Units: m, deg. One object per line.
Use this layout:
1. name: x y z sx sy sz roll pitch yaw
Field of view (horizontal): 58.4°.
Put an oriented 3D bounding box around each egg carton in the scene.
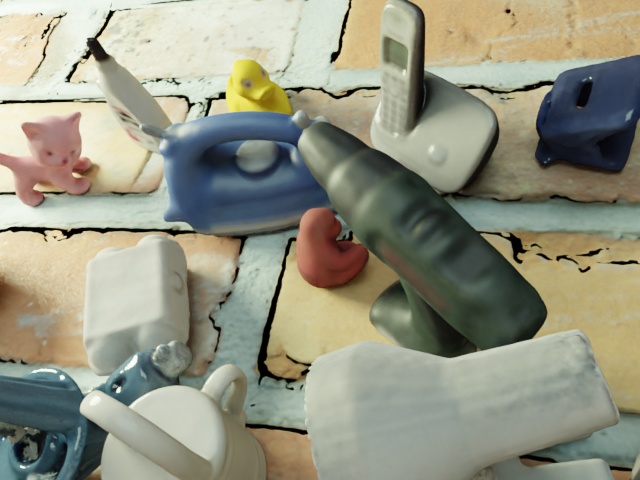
1. egg carton: -0.189 0.067 0.601 0.107 0.069 0.150 -16 55 3

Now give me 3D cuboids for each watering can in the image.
1. watering can: -0.117 0.172 0.439 0.100 0.194 0.173 3 58 16

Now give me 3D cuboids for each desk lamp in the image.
1. desk lamp: 0.108 0.134 0.398 0.203 0.214 0.118 -13 55 5

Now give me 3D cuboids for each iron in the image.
1. iron: -0.061 -0.093 0.631 0.258 0.142 0.118 -7 56 9

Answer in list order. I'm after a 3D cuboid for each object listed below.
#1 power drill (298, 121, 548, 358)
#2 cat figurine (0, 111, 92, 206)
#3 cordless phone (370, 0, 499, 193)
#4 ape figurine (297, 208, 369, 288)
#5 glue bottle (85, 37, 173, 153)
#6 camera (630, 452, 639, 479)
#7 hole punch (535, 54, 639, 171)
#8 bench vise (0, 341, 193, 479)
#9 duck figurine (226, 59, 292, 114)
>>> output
1. power drill: 0.077 0.024 0.480 0.076 0.209 0.229 -41 58 -14
2. cat figurine: -0.350 -0.112 0.727 0.127 0.118 0.067 -15 55 4
3. cordless phone: 0.115 -0.149 0.598 0.147 0.185 0.094 37 72 30
4. ape figurine: 0.005 0.002 0.583 0.076 0.092 0.077 -35 56 -10
5. glue bottle: -0.241 -0.180 0.711 0.078 0.173 0.037 20 64 24
6. camera: 0.279 0.209 0.377 0.142 0.101 0.137 27 67 27
7. hole punch: 0.286 -0.138 0.607 0.100 0.091 0.109 15 62 22
8. bench vise: -0.220 0.133 0.474 0.121 0.220 0.208 33 70 29
9. duck figurine: -0.088 -0.196 0.738 0.077 0.086 0.104 -42 58 -14
